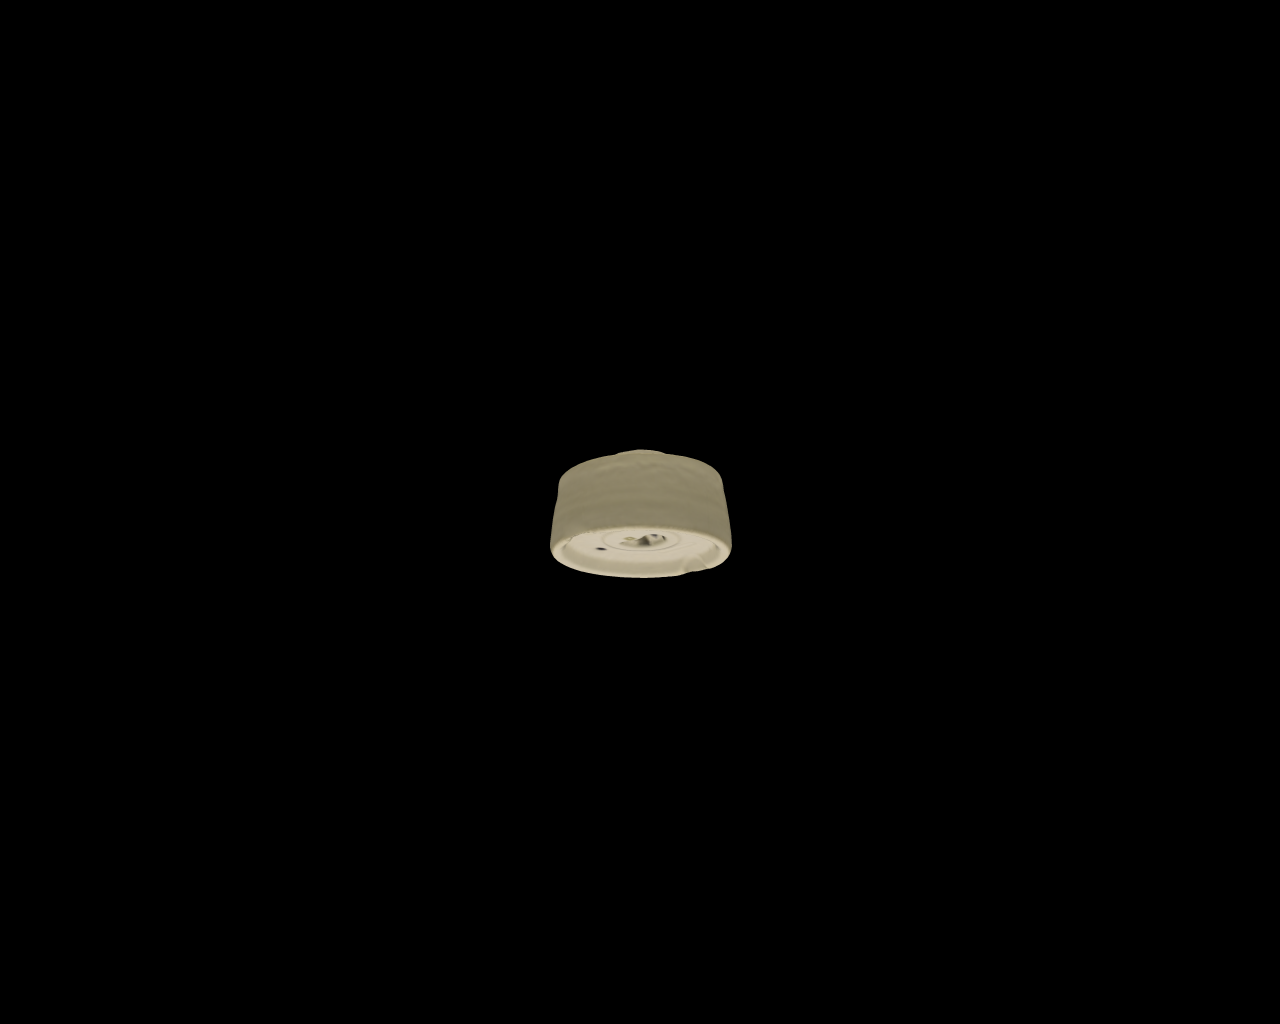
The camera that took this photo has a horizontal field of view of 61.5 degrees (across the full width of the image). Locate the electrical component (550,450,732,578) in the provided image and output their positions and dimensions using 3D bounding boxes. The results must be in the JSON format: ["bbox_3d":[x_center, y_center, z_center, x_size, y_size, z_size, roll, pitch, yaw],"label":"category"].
[{"bbox_3d":[0.001,-0.003,0.650,0.108,0.060,0.108,0,-19,0],"label":"electrical component"}]
